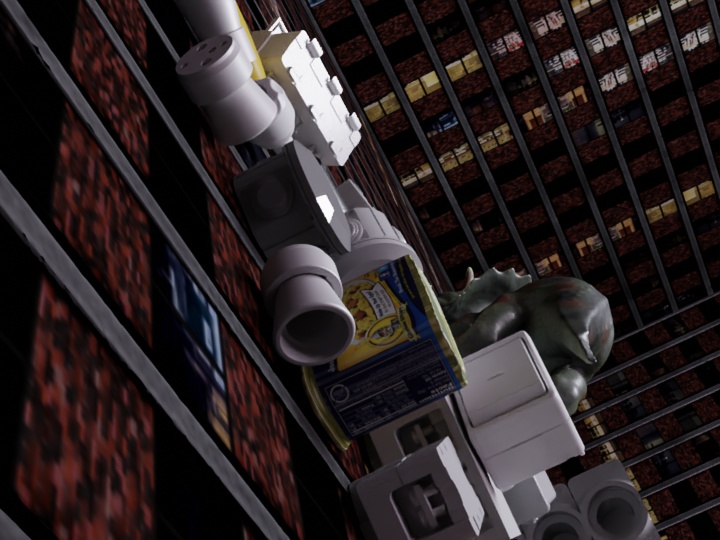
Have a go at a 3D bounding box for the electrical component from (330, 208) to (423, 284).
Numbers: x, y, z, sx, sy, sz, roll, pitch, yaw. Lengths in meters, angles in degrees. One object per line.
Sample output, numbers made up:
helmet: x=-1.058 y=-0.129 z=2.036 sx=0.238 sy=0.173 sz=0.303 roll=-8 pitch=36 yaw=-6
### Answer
electrical component: x=0.000 y=0.000 z=0.761 sx=0.080 sy=0.080 sz=0.051 roll=58 pitch=3 yaw=-45

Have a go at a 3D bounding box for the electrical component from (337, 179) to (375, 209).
electrical component: x=0.005 y=-0.026 z=0.974 sx=0.099 sy=0.048 sz=0.099 roll=54 pitch=1 yaw=24

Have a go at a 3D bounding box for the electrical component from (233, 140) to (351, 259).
electrical component: x=-0.042 y=-0.039 z=0.692 sx=0.080 sy=0.051 sz=0.080 roll=63 pitch=6 yaw=-12

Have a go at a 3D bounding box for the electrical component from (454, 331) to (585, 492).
electrical component: x=0.097 y=0.084 z=0.707 sx=0.061 sy=0.062 sz=0.096 roll=61 pitch=7 yaw=-28

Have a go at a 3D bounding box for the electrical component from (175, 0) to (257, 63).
electrical component: x=-0.104 y=-0.177 z=0.797 sx=0.044 sy=0.044 sz=0.065 roll=-95 pitch=163 yaw=-74

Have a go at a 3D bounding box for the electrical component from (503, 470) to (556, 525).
electrical component: x=0.085 y=0.148 z=0.787 sx=0.099 sy=0.100 sz=0.048 roll=65 pitch=19 yaw=10

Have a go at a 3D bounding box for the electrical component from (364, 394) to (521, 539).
electrical component: x=0.042 y=0.117 z=0.706 sx=0.150 sy=0.062 sz=0.089 roll=66 pitch=6 yaw=16

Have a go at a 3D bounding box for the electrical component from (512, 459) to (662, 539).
electrical component: x=0.173 y=0.235 z=0.910 sx=0.061 sy=0.150 sz=0.089 roll=57 pitch=9 yaw=-55

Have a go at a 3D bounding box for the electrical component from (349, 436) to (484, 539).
electrical component: x=0.031 y=0.128 z=0.592 sx=0.050 sy=0.056 sz=0.089 roll=65 pitch=6 yaw=8

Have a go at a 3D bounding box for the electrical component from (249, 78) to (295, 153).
electrical component: x=-0.069 y=-0.112 z=0.807 sx=0.062 sy=0.043 sz=0.043 roll=58 pitch=9 yaw=-57

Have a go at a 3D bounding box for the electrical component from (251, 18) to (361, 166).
electrical component: x=-0.053 y=-0.146 z=0.931 sx=0.078 sy=0.063 sz=0.121 roll=-59 pitch=136 yaw=-32

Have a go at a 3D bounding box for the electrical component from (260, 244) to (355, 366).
electrical component: x=-0.030 y=0.018 z=0.587 sx=0.045 sy=0.045 sz=0.055 roll=59 pitch=7 yaw=-40

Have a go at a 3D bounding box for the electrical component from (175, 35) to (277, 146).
electrical component: x=-0.084 y=-0.112 z=0.673 sx=0.055 sy=0.045 sz=0.045 roll=59 pitch=8 yaw=-35
